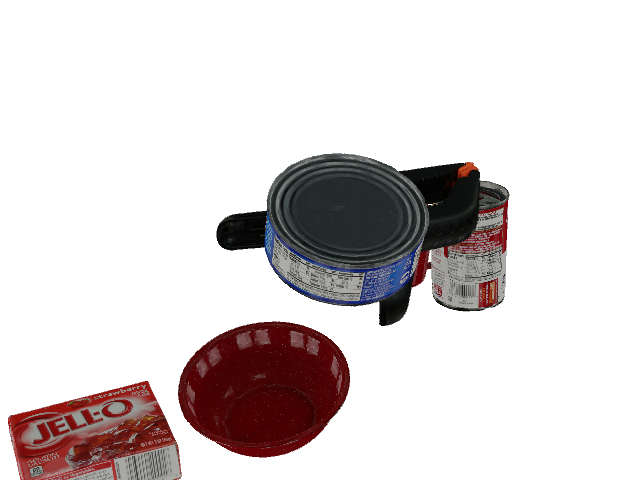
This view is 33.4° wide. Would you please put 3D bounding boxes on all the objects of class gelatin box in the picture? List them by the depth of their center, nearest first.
[{"bbox_3d":[-0.135,0.121,0.631,0.089,0.030,0.073,-12,26,-18],"label":"gelatin box"}]

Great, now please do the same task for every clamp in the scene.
[{"bbox_3d":[0.040,-0.015,0.776,0.165,0.036,0.209,20,35,31],"label":"clamp"}]

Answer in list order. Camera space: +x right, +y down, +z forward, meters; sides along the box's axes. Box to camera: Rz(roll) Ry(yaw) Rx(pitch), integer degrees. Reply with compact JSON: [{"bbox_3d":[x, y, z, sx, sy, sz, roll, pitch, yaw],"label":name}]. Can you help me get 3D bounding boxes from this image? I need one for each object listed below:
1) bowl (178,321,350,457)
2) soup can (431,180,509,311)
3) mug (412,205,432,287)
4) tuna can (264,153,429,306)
[{"bbox_3d":[-0.050,0.150,1.008,0.162,0.055,0.162,-4,38,3],"label":"bowl"},{"bbox_3d":[0.134,0.005,0.959,0.068,0.102,0.068,-2,23,1],"label":"soup can"},{"bbox_3d":[0.097,0.004,1.227,0.117,0.081,0.093,3,25,-5],"label":"mug"},{"bbox_3d":[0.013,-0.006,0.569,0.086,0.034,0.086,4,45,-4],"label":"tuna can"}]
